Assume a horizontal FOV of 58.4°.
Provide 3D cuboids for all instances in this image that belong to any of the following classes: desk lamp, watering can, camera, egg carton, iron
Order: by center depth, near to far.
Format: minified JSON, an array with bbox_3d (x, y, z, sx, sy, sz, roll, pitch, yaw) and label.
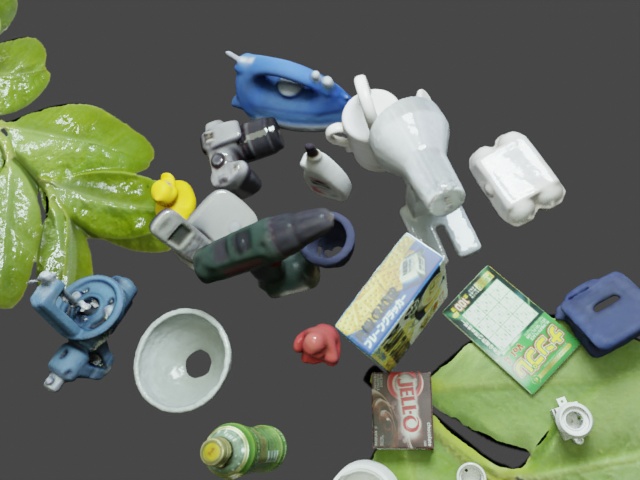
[{"bbox_3d":[0.167,-0.085,0.873,0.118,0.214,0.203,-24,68,5],"label":"desk lamp"},{"bbox_3d":[0.312,-0.099,0.921,0.107,0.069,0.150,-30,67,2],"label":"egg carton"},{"bbox_3d":[0.094,-0.201,0.940,0.173,0.194,0.100,-34,67,1],"label":"watering can"},{"bbox_3d":[-0.044,-0.278,1.028,0.257,0.142,0.119,15,76,18],"label":"iron"},{"bbox_3d":[-0.136,-0.164,1.033,0.136,0.101,0.143,-18,68,7],"label":"camera"}]

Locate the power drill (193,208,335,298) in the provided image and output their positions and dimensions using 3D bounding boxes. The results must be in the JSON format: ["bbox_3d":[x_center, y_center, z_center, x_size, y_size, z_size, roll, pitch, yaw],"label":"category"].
[{"bbox_3d":[-0.069,0.024,0.895,0.229,0.209,0.075,-17,68,8],"label":"power drill"}]

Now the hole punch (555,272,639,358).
[{"bbox_3d":[0.408,0.103,0.818,0.108,0.091,0.101,-32,67,2],"label":"hole punch"}]

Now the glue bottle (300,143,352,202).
[{"bbox_3d":[0.001,-0.117,0.945,0.078,0.173,0.037,17,76,19],"label":"glue bottle"}]

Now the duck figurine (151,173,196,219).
[{"bbox_3d":[-0.276,-0.072,1.044,0.077,0.086,0.104,-1,71,13],"label":"duck figurine"}]

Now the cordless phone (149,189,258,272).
[{"bbox_3d":[-0.195,-0.027,0.955,0.094,0.185,0.148,33,82,21],"label":"cordless phone"}]

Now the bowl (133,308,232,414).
[{"bbox_3d":[-0.214,0.200,0.942,0.167,0.075,0.167,-4,71,12],"label":"bowl"}]

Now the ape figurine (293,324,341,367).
[{"bbox_3d":[-0.004,0.165,0.895,0.077,0.092,0.076,38,84,22],"label":"ape figurine"}]

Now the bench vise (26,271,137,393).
[{"bbox_3d":[-0.392,0.141,0.926,0.121,0.220,0.207,0,72,14],"label":"bench vise"}]

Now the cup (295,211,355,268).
[{"bbox_3d":[0.009,0.003,0.945,0.117,0.095,0.092,35,83,22],"label":"cup"}]
